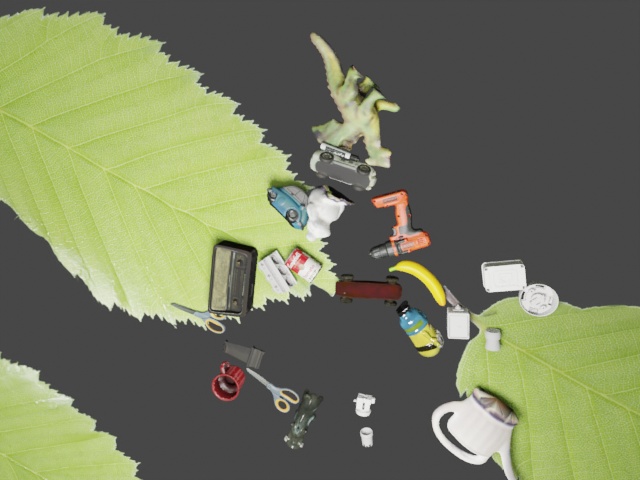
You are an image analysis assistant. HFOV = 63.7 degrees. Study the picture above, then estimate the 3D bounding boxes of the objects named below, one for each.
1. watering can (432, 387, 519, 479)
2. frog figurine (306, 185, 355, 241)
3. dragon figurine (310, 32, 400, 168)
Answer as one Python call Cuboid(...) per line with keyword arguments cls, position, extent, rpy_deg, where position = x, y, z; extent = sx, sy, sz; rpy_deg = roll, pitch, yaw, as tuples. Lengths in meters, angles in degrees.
Cuboid(cls="watering can", position=(0.511, 0.589, 1.543), extent=(0.348, 0.222, 0.105), rpy_deg=(34, 15, 4))
Cuboid(cls="frog figurine", position=(0.005, -0.076, 1.512), extent=(0.124, 0.157, 0.138), rpy_deg=(42, 19, 17))
Cuboid(cls="dragon figurine", position=(0.067, -0.368, 1.469), extent=(0.411, 0.239, 0.124), rpy_deg=(43, 24, 2))
